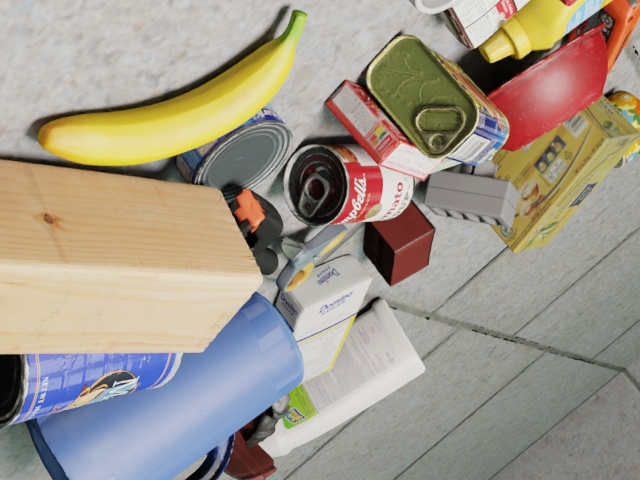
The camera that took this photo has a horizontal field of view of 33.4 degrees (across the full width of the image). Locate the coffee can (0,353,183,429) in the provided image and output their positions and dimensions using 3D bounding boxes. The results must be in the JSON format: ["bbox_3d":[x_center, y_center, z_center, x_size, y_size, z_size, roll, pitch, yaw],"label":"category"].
[{"bbox_3d":[-0.186,0.074,0.791,0.140,0.103,0.103,-9,144,-47],"label":"coffee can"}]

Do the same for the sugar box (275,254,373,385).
[{"bbox_3d":[-0.012,0.093,1.144,0.093,0.048,0.176,-22,149,-32],"label":"sugar box"}]

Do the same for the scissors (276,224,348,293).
[{"bbox_3d":[-0.006,0.001,0.965,0.096,0.016,0.202,-43,171,-15],"label":"scissors"}]

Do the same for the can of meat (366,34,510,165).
[{"bbox_3d":[0.097,-0.108,0.854,0.057,0.102,0.083,-45,157,19],"label":"can of meat"}]

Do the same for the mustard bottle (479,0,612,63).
[{"bbox_3d":[0.213,-0.208,0.880,0.191,0.058,0.096,-36,177,-1],"label":"mustard bottle"}]

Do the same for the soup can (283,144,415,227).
[{"bbox_3d":[0.026,-0.048,0.908,0.102,0.068,0.069,-6,142,-52],"label":"soup can"}]

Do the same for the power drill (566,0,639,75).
[{"bbox_3d":[0.322,-0.225,1.012,0.187,0.057,0.184,-32,154,-18],"label":"power drill"}]

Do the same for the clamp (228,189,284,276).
[{"bbox_3d":[-0.075,0.012,0.878,0.164,0.036,0.210,-24,167,-33],"label":"clamp"}]

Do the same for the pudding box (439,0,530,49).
[{"bbox_3d":[0.135,-0.208,0.803,0.113,0.039,0.090,-43,153,5],"label":"pudding box"}]

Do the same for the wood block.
[{"bbox_3d":[-0.153,0.014,0.700,0.205,0.091,0.090,6,136,-44],"label":"wood block"}]

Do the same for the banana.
[{"bbox_3d":[-0.092,-0.090,0.712,0.197,0.037,0.069,-30,134,-20],"label":"banana"}]

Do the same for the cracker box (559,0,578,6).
[{"bbox_3d":[0.184,-0.275,0.663,0.164,0.072,0.213,-37,145,-1],"label":"cracker box"}]

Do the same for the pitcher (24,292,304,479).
[{"bbox_3d":[-0.134,0.155,0.975,0.242,0.145,0.149,-31,161,-21],"label":"pitcher"}]

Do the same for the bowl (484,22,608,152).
[{"bbox_3d":[0.195,-0.125,0.943,0.162,0.055,0.162,-33,180,0],"label":"bowl"}]

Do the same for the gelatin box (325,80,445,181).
[{"bbox_3d":[0.055,-0.088,0.865,0.030,0.073,0.089,-47,154,19],"label":"gelatin box"}]

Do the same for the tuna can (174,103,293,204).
[{"bbox_3d":[-0.064,-0.067,0.789,0.086,0.034,0.086,-30,156,-16],"label":"tuna can"}]

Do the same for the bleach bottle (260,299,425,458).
[{"bbox_3d":[-0.006,0.176,1.259,0.251,0.103,0.068,-31,150,2],"label":"bleach bottle"}]

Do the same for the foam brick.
[{"bbox_3d":[0.080,0.001,1.091,0.051,0.053,0.078,-30,154,-16],"label":"foam brick"}]
